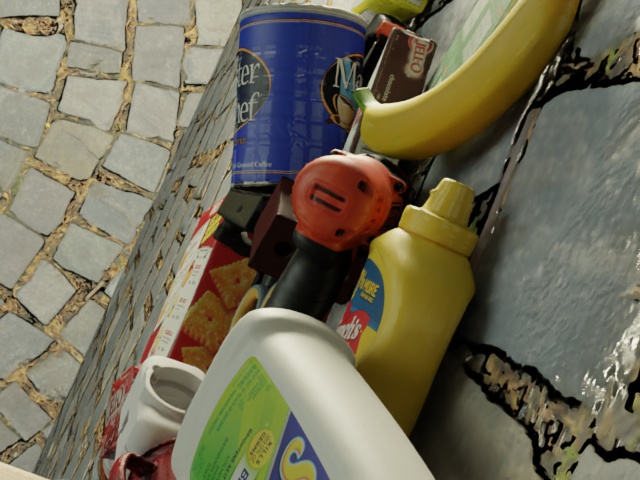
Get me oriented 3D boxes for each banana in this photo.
[{"bbox_3d":[0.079,-0.090,0.620,0.198,0.037,0.069,-23,75,50],"label":"banana"}]

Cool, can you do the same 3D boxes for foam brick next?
[{"bbox_3d":[-0.005,0.001,0.758,0.051,0.078,0.053,-87,23,-54],"label":"foam brick"}]

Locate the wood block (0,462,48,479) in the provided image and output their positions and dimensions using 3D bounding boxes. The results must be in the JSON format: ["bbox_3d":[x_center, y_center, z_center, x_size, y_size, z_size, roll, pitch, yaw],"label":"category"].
[{"bbox_3d":[-0.116,0.201,0.557,0.090,0.206,0.091,-60,14,23],"label":"wood block"}]

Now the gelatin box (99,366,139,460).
[{"bbox_3d":[-0.174,0.159,0.966,0.089,0.030,0.073,142,139,-62],"label":"gelatin box"}]

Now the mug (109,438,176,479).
[{"bbox_3d":[-0.092,0.185,0.707,0.093,0.117,0.081,-39,26,14],"label":"mug"}]

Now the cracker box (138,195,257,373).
[{"bbox_3d":[-0.111,0.067,1.072,0.213,0.072,0.164,-69,14,-16],"label":"cracker box"}]

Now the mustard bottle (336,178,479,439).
[{"bbox_3d":[0.033,0.058,0.551,0.096,0.058,0.191,-140,75,-83],"label":"mustard bottle"}]

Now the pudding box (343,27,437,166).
[{"bbox_3d":[0.044,-0.083,0.773,0.090,0.039,0.113,115,177,-68],"label":"pudding box"}]

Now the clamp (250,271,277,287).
[{"bbox_3d":[-0.036,0.021,0.934,0.171,0.039,0.120,-65,4,-21],"label":"clamp"}]

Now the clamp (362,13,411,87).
[{"bbox_3d":[0.036,-0.150,0.952,0.210,0.036,0.164,132,157,-63],"label":"clamp"}]

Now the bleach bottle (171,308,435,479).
[{"bbox_3d":[0.018,0.123,0.398,0.102,0.068,0.251,-62,31,9],"label":"bleach bottle"}]

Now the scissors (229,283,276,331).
[{"bbox_3d":[-0.072,0.115,0.798,0.202,0.016,0.096,-61,22,9],"label":"scissors"}]

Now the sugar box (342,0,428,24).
[{"bbox_3d":[0.068,-0.240,0.969,0.093,0.048,0.176,-66,9,-2],"label":"sugar box"}]

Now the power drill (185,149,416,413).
[{"bbox_3d":[-0.004,0.035,0.641,0.188,0.057,0.184,-66,-13,8],"label":"power drill"}]

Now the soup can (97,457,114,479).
[{"bbox_3d":[-0.180,0.220,1.080,0.102,0.068,0.068,-47,23,54],"label":"soup can"}]

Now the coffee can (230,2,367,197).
[{"bbox_3d":[-0.017,-0.106,0.849,0.103,0.102,0.140,172,101,-75],"label":"coffee can"}]
